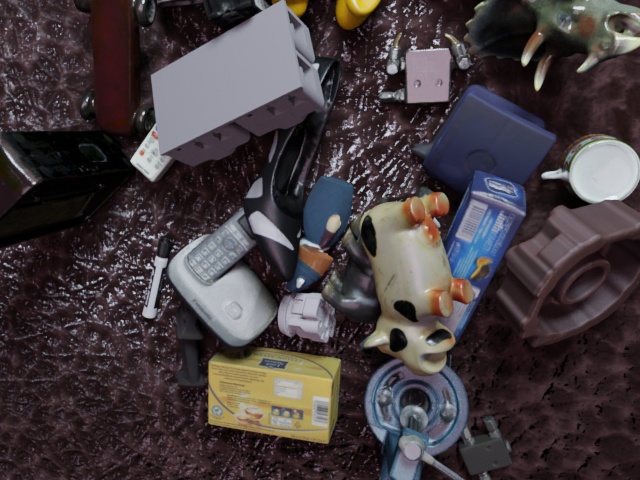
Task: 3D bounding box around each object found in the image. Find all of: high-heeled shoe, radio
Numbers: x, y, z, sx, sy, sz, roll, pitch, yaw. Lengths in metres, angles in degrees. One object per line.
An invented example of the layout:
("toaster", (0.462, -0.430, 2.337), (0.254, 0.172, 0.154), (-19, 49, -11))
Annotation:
("high-heeled shoe", (-0.016, -0.086, 0.622), (0.145, 0.086, 0.248), (-21, 74, 29))
("radio", (-0.328, -0.065, 0.643), (0.131, 0.229, 0.073), (-38, 95, 13))

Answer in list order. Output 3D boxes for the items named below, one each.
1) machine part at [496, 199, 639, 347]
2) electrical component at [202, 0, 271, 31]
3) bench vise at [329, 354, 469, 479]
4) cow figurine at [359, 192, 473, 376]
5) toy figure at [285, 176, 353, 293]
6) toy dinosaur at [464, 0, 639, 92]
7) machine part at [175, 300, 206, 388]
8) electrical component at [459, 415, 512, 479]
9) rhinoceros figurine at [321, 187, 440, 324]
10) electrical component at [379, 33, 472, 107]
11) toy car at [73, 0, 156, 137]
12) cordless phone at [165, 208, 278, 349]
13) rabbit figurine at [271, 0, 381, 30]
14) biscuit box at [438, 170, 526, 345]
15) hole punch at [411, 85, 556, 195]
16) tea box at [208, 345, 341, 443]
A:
("machine part", (0.273, 0.037, 0.577), (0.179, 0.056, 0.179), (-15, 133, -17))
("electrical component", (-0.100, -0.303, 0.600), (0.058, 0.115, 0.134), (-13, 95, 11))
("bench vise", (0.100, 0.228, 0.621), (0.129, 0.240, 0.223), (23, 90, 10))
("cow figurine", (0.093, 0.054, 0.579), (0.127, 0.085, 0.194), (-11, 97, 47))
("toy figure", (-0.002, -0.002, 0.672), (0.058, 0.064, 0.154), (19, 105, 1))
("toy dinosaur", (0.167, -0.331, 0.540), (0.192, 0.131, 0.405), (-40, 84, 13))
("machine part", (-0.181, 0.142, 0.742), (0.039, 0.084, 0.138), (-8, 116, -24))
("electrical component", (0.220, 0.279, 0.708), (0.063, 0.021, 0.094), (-21, 97, 15))
("rhinoceros figurine", (0.079, 0.019, 0.654), (0.112, 0.073, 0.190), (30, 107, 5))
("electrical component", (0.120, -0.193, 0.614), (0.102, 0.045, 0.078), (6, 102, 10))
("toy car", (-0.248, -0.224, 0.661), (0.089, 0.053, 0.202), (14, 122, 3))
("cordless phone", (-0.090, 0.034, 0.698), (0.184, 0.089, 0.146), (-42, 91, -2))
("rabbit figurine", (0.020, -0.315, 0.577), (0.173, 0.122, 0.162), (-20, 100, -4))
("biscuit box", (0.165, 0.024, 0.611), (0.059, 0.063, 0.202), (21, 126, 8))
("hole punch", (0.185, -0.101, 0.600), (0.142, 0.092, 0.115), (28, 110, 1))
("tea box", (-0.061, 0.204, 0.727), (0.170, 0.068, 0.098), (8, 104, 12))
